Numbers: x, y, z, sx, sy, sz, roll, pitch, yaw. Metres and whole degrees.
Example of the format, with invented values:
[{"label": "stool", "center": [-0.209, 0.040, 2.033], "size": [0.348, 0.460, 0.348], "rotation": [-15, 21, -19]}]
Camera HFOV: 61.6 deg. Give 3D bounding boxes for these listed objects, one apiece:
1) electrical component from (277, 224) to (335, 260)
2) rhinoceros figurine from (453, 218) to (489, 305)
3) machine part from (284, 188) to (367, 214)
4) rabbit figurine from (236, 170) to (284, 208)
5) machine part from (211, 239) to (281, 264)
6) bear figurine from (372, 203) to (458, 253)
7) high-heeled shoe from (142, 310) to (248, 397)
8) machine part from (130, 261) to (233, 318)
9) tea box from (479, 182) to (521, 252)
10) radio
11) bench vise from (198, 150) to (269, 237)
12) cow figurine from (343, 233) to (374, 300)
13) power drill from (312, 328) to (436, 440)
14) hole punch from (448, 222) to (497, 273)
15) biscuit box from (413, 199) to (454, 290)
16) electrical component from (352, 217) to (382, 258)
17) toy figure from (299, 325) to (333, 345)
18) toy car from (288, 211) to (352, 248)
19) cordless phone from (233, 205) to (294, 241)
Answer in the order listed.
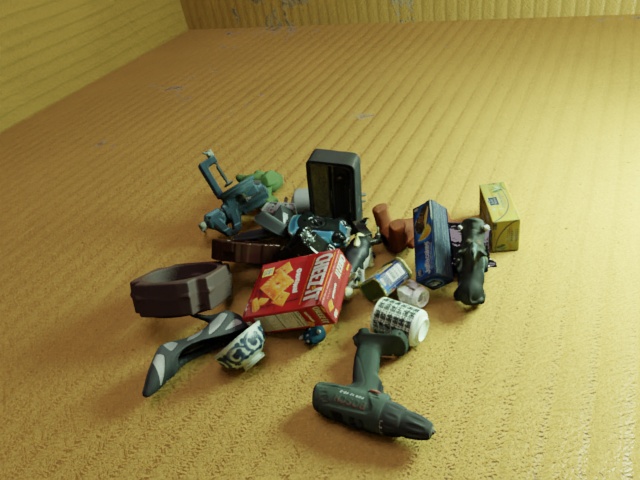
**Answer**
[{"label": "electrical component", "center": [-0.033, 0.042, 1.299], "size": [0.115, 0.134, 0.058], "rotation": [41, 44, -4]}, {"label": "rhinoceros figurine", "center": [0.325, 0.047, 1.164], "size": [0.073, 0.112, 0.190], "rotation": [2, 79, 21]}, {"label": "machine part", "center": [0.012, -0.113, 1.544], "size": [0.243, 0.079, 0.079], "rotation": [-2, 37, 12]}, {"label": "rabbit figurine", "center": [-0.180, -0.159, 1.657], "size": [0.159, 0.121, 0.170], "rotation": [-3, 18, 23]}, {"label": "machine part", "center": [-0.188, 0.030, 1.348], "size": [0.179, 0.056, 0.179], "rotation": [5, 0, 0]}, {"label": "bear figurine", "center": [0.246, -0.049, 1.353], "size": [0.196, 0.131, 0.120], "rotation": [-25, 42, -9]}, {"label": "high-heeled shoe", "center": [-0.258, 0.247, 1.146], "size": [0.145, 0.086, 0.249], "rotation": [16, 50, 11]}, {"label": "machine part", "center": [-0.321, 0.115, 1.263], "size": [0.202, 0.087, 0.201], "rotation": [-6, 10, 13]}, {"label": "tea box", "center": [0.444, -0.059, 1.335], "size": [0.068, 0.098, 0.170], "rotation": [-5, 38, 9]}, {"label": "radio", "center": [0.042, -0.123, 1.423], "size": [0.131, 0.229, 0.073], "rotation": [6, 40, 15]}, {"label": "bench vise", "center": [-0.273, -0.135, 1.511], "size": [0.224, 0.240, 0.129], "rotation": [-31, 6, -3]}, {"label": "cow figurine", "center": [0.078, 0.062, 1.273], "size": [0.068, 0.098, 0.167], "rotation": [11, 41, 18]}, {"label": "power drill", "center": [0.113, 0.268, 1.010], "size": [0.232, 0.085, 0.207], "rotation": [1, 45, 21]}, {"label": "hole punch", "center": [0.346, 0.026, 1.271], "size": [0.142, 0.092, 0.116], "rotation": [4, 70, 16]}, {"label": "biscuit box", "center": [0.256, 0.010, 1.227], "size": [0.059, 0.062, 0.203], "rotation": [-32, 44, 43]}, {"label": "electrical component", "center": [0.120, -0.011, 1.374], "size": [0.045, 0.078, 0.102], "rotation": [-20, 37, -15]}, {"label": "toy figure", "center": [0.002, 0.171, 1.178], "size": [0.058, 0.064, 0.154], "rotation": [28, 44, -9]}, {"label": "toy car", "center": [-0.003, -0.004, 1.377], "size": [0.162, 0.102, 0.109], "rotation": [7, 37, 1]}, {"label": "cordless phone", "center": [-0.161, -0.026, 1.435], "size": [0.184, 0.088, 0.146], "rotation": [-12, -6, 13]}]
